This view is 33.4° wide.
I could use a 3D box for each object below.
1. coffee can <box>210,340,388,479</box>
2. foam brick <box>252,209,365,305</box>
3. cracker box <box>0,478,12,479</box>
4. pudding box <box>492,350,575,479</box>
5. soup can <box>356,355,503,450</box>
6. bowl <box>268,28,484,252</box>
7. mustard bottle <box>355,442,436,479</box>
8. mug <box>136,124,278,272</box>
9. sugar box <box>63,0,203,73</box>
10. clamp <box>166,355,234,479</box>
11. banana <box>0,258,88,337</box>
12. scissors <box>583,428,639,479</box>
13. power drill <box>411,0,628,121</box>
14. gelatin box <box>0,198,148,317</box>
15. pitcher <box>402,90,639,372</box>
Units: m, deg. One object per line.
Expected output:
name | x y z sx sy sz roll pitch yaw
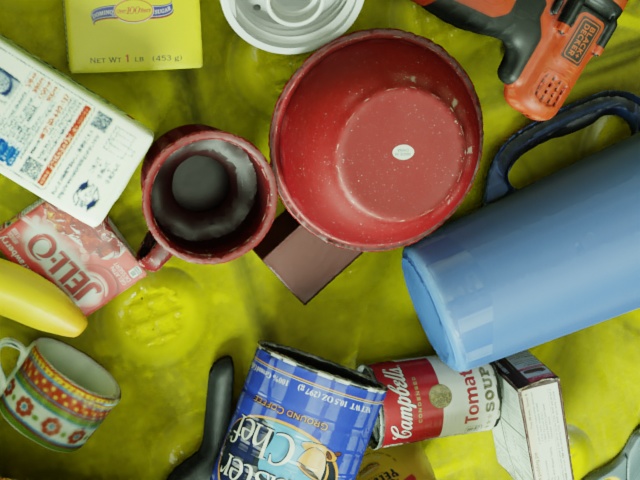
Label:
coffee can | -0.021 0.157 0.782 0.102 0.103 0.140 20 89 -19
foam brick | -0.005 0.001 0.802 0.078 0.053 0.051 -42 110 0
cracker box | -0.208 0.253 0.730 0.213 0.072 0.164 25 93 -46
pudding box | 0.169 0.149 0.868 0.039 0.090 0.113 -17 108 -9
soup can | 0.085 0.126 0.852 0.102 0.068 0.068 -6 106 -14
bowl | 0.048 -0.063 0.737 0.162 0.055 0.162 -4 105 -14
mustard bottle | 0.063 0.217 0.804 0.096 0.192 0.058 -27 110 -7
mug | -0.090 -0.028 0.757 0.093 0.081 0.117 35 93 -20
sugar box | -0.130 -0.204 0.719 0.093 0.048 0.176 -5 107 -13
clamp | -0.078 0.177 0.840 0.120 0.039 0.171 43 84 -14
banana | -0.262 0.036 0.741 0.198 0.037 0.070 -2 116 2
scissors | 0.295 0.195 0.954 0.096 0.016 0.202 38 93 -22
power drill | 0.145 -0.204 0.784 0.187 0.057 0.184 26 97 -19
gelatin box | -0.180 0.010 0.771 0.073 0.030 0.089 -34 110 -3
pitcher | 0.187 -0.002 0.822 0.242 0.149 0.145 -22 124 -5
